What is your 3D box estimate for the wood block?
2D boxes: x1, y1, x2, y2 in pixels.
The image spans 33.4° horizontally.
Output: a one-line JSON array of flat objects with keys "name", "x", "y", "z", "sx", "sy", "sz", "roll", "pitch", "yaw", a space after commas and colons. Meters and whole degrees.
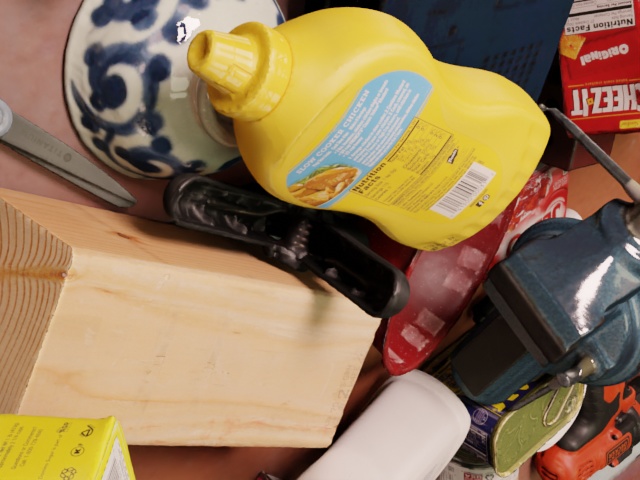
[{"name": "wood block", "x": -0.076, "y": 0.044, "z": 0.534, "sx": 0.205, "sy": 0.091, "sz": 0.090, "roll": 14, "pitch": 101, "yaw": -48}]

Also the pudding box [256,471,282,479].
[{"name": "pudding box", "x": -0.022, "y": 0.215, "z": 0.720, "sx": 0.090, "sy": 0.039, "sz": 0.113, "roll": -59, "pitch": 141, "yaw": -6}]

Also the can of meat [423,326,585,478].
[{"name": "can of meat", "x": 0.130, "y": 0.113, "z": 0.784, "sx": 0.101, "sy": 0.084, "sz": 0.057, "roll": -33, "pitch": 131, "yaw": -30}]

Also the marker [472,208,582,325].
[{"name": "marker", "x": 0.157, "y": 0.022, "z": 0.813, "sx": 0.121, "sy": 0.020, "sz": 0.020, "roll": -44, "pitch": 136, "yaw": -19}]

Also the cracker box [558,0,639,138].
[{"name": "cracker box", "x": 0.222, "y": -0.182, "z": 0.686, "sx": 0.163, "sy": 0.072, "sz": 0.214, "roll": -14, "pitch": 100, "yaw": -41}]

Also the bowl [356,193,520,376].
[{"name": "bowl", "x": 0.063, "y": 0.002, "z": 0.659, "sx": 0.162, "sy": 0.055, "sz": 0.162, "roll": -47, "pitch": 154, "yaw": -32}]

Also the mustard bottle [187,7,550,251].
[{"name": "mustard bottle", "x": 0.018, "y": -0.055, "z": 0.490, "sx": 0.191, "sy": 0.058, "sz": 0.096, "roll": 17, "pitch": 125, "yaw": -44}]

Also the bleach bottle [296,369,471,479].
[{"name": "bleach bottle", "x": 0.021, "y": 0.145, "z": 0.621, "sx": 0.103, "sy": 0.068, "sz": 0.250, "roll": -55, "pitch": 168, "yaw": 12}]

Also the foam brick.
[{"name": "foam brick", "x": 0.175, "y": -0.094, "z": 0.743, "sx": 0.051, "sy": 0.053, "sz": 0.078, "roll": -13, "pitch": 119, "yaw": -41}]

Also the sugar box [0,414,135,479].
[{"name": "sugar box", "x": -0.162, "y": 0.114, "z": 0.431, "sx": 0.048, "sy": 0.176, "sz": 0.093, "roll": -79, "pitch": 167, "yaw": -58}]

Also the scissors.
[{"name": "scissors", "x": -0.161, "y": -0.045, "z": 0.456, "sx": 0.096, "sy": 0.016, "sz": 0.201, "roll": -48, "pitch": 137, "yaw": -14}]

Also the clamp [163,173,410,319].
[{"name": "clamp", "x": -0.004, "y": 0.001, "z": 0.548, "sx": 0.039, "sy": 0.120, "sz": 0.171, "roll": -59, "pitch": 172, "yaw": 9}]

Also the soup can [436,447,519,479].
[{"name": "soup can", "x": 0.120, "y": 0.192, "z": 0.829, "sx": 0.068, "sy": 0.069, "sz": 0.102, "roll": -26, "pitch": 127, "yaw": -34}]

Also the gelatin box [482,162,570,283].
[{"name": "gelatin box", "x": 0.143, "y": -0.017, "z": 0.769, "sx": 0.089, "sy": 0.030, "sz": 0.073, "roll": -26, "pitch": 128, "yaw": -34}]

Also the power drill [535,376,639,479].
[{"name": "power drill", "x": 0.266, "y": 0.114, "z": 0.944, "sx": 0.184, "sy": 0.057, "sz": 0.188, "roll": -29, "pitch": 129, "yaw": -32}]
